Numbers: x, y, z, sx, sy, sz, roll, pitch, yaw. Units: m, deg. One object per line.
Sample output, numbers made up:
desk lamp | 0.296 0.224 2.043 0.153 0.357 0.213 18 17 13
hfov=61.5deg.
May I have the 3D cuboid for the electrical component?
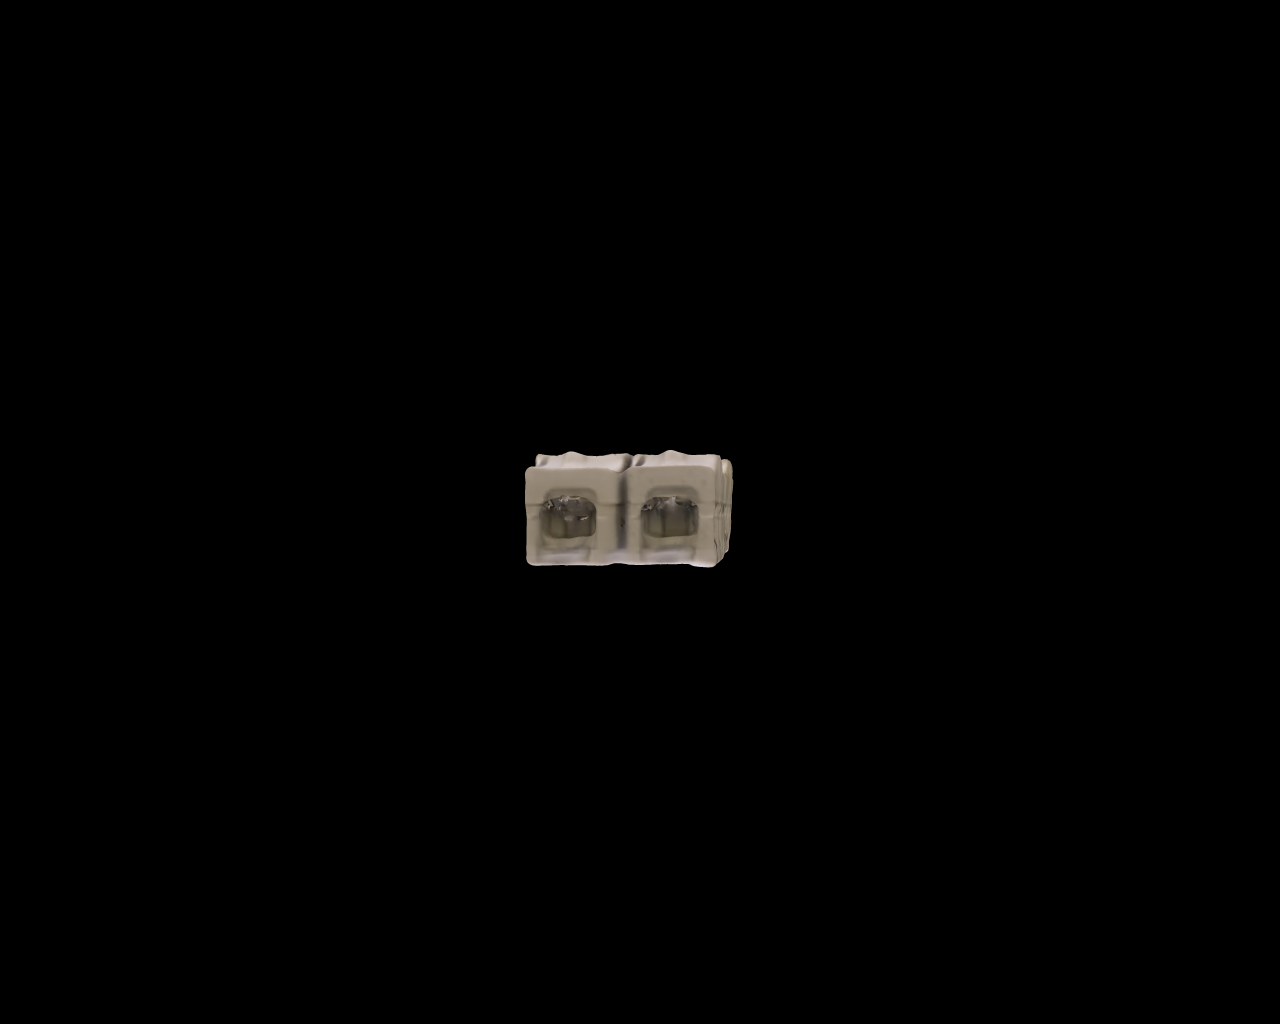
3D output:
electrical component | 0.001 -0.003 0.650 0.105 0.060 0.186 0 0 8
